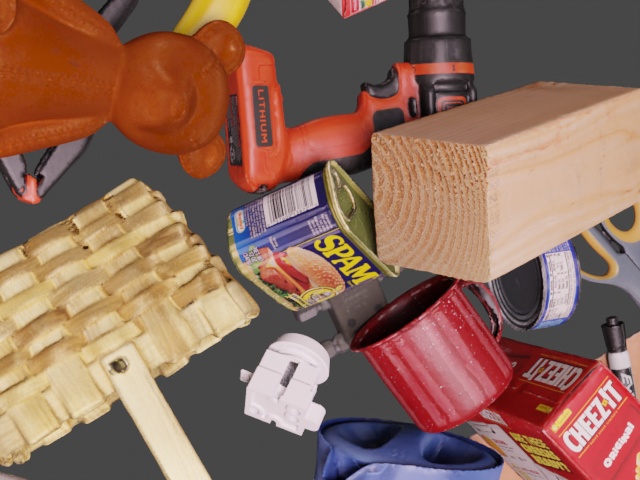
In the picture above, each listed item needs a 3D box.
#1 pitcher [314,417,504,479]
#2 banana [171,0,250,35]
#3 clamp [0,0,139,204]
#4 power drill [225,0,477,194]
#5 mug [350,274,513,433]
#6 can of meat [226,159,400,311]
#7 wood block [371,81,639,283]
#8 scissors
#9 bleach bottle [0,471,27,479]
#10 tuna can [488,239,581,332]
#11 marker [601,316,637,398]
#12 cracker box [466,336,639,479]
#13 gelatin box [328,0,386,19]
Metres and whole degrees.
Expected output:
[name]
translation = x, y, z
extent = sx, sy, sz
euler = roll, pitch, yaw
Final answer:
[pitcher]
translation = 0.054, 0.256, 0.769
extent = 0.149, 0.145, 0.243
euler = 8, 94, -5
[banana]
translation = -0.074, -0.207, 0.747
extent = 0.069, 0.037, 0.198
euler = 14, 88, -20
[clamp]
translation = -0.196, -0.113, 0.713
extent = 0.120, 0.039, 0.171
euler = 15, 84, -16
[power drill]
translation = 0.025, -0.107, 0.772
extent = 0.187, 0.057, 0.184
euler = -4, 94, -17
[mug]
translation = 0.089, 0.075, 0.759
extent = 0.117, 0.093, 0.081
euler = -41, 98, -36
[can of meat]
translation = -0.005, 0.001, 0.735
extent = 0.084, 0.057, 0.102
euler = -23, 145, 18
[wood block]
translation = 0.135, -0.047, 0.739
extent = 0.205, 0.091, 0.090
euler = -22, 114, -45
[scissors]
translation = 0.273, 0.027, 0.876
extent = 0.201, 0.016, 0.096
euler = 33, 83, -16
[bleach bottle]
translation = -0.171, 0.206, 0.695
extent = 0.250, 0.068, 0.102
euler = 13, 91, -5
[tuna can]
translation = 0.160, 0.025, 0.805
extent = 0.033, 0.086, 0.086
euler = -7, 95, -19
[marker]
translation = 0.248, 0.121, 0.871
extent = 0.020, 0.020, 0.121
euler = -13, 96, -16
[cracker box]
translation = 0.209, 0.169, 0.785
extent = 0.072, 0.164, 0.213
euler = -47, 104, -12
[gelatin box]
translation = 0.026, -0.204, 0.758
extent = 0.073, 0.089, 0.030
euler = -26, 144, -15
